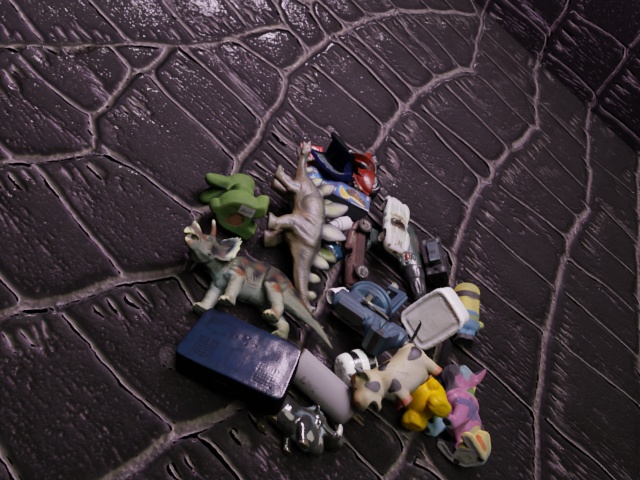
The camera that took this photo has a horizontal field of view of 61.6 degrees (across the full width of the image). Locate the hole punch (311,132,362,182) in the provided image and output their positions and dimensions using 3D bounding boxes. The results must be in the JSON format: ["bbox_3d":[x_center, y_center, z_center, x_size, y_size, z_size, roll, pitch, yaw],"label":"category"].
[{"bbox_3d":[0.043,-0.218,1.495,0.092,0.115,0.142,-39,56,-2],"label":"hole punch"}]

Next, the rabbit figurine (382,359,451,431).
[{"bbox_3d":[0.209,0.327,1.245,0.173,0.122,0.162,35,38,-16],"label":"rabbit figurine"}]

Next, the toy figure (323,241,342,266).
[{"bbox_3d":[-0.004,-0.004,1.386,0.064,0.058,0.154,-27,76,-36],"label":"toy figure"}]

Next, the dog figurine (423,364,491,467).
[{"bbox_3d":[0.354,0.408,1.300,0.191,0.108,0.219,46,45,5],"label":"dog figurine"}]

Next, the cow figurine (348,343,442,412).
[{"bbox_3d":[0.148,0.294,1.144,0.195,0.085,0.127,-34,73,-24],"label":"cow figurine"}]

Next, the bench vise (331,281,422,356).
[{"bbox_3d":[0.153,0.170,1.291,0.224,0.128,0.240,23,29,24],"label":"bench vise"}]

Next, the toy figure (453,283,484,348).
[{"bbox_3d":[0.404,0.202,1.478,0.082,0.089,0.180,32,46,-20],"label":"toy figure"}]

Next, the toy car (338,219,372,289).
[{"bbox_3d":[0.087,0.033,1.387,0.053,0.089,0.202,19,58,-22],"label":"toy car"}]

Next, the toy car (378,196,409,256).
[{"bbox_3d":[0.202,-0.041,1.444,0.073,0.056,0.202,27,45,-18],"label":"toy car"}]

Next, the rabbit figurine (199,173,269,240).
[{"bbox_3d":[-0.211,-0.100,1.309,0.159,0.121,0.170,14,35,-15],"label":"rabbit figurine"}]

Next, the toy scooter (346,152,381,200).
[{"bbox_3d":[0.113,-0.204,1.582,0.135,0.075,0.184,24,47,-17],"label":"toy scooter"}]

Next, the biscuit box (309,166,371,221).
[{"bbox_3d":[0.040,-0.126,1.492,0.202,0.063,0.059,26,49,-15],"label":"biscuit box"}]

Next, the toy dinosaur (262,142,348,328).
[{"bbox_3d":[-0.037,-0.026,1.308,0.199,0.105,0.471,8,73,-7],"label":"toy dinosaur"}]

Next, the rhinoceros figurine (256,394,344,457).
[{"bbox_3d":[-0.039,0.380,1.103,0.190,0.073,0.112,35,37,-4],"label":"rhinoceros figurine"}]

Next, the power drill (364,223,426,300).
[{"bbox_3d":[0.197,0.040,1.466,0.207,0.086,0.232,16,51,-17],"label":"power drill"}]

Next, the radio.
[{"bbox_3d":[-0.159,0.238,1.075,0.230,0.073,0.131,23,46,7],"label":"radio"}]

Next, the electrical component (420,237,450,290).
[{"bbox_3d":[0.321,0.062,1.494,0.058,0.134,0.115,-14,58,12],"label":"electrical component"}]

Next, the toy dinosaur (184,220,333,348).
[{"bbox_3d":[-0.143,0.101,1.199,0.404,0.131,0.192,28,49,-21],"label":"toy dinosaur"}]

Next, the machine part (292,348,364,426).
[{"bbox_3d":[0.005,0.317,1.162,0.243,0.079,0.079,43,48,-1],"label":"machine part"}]
